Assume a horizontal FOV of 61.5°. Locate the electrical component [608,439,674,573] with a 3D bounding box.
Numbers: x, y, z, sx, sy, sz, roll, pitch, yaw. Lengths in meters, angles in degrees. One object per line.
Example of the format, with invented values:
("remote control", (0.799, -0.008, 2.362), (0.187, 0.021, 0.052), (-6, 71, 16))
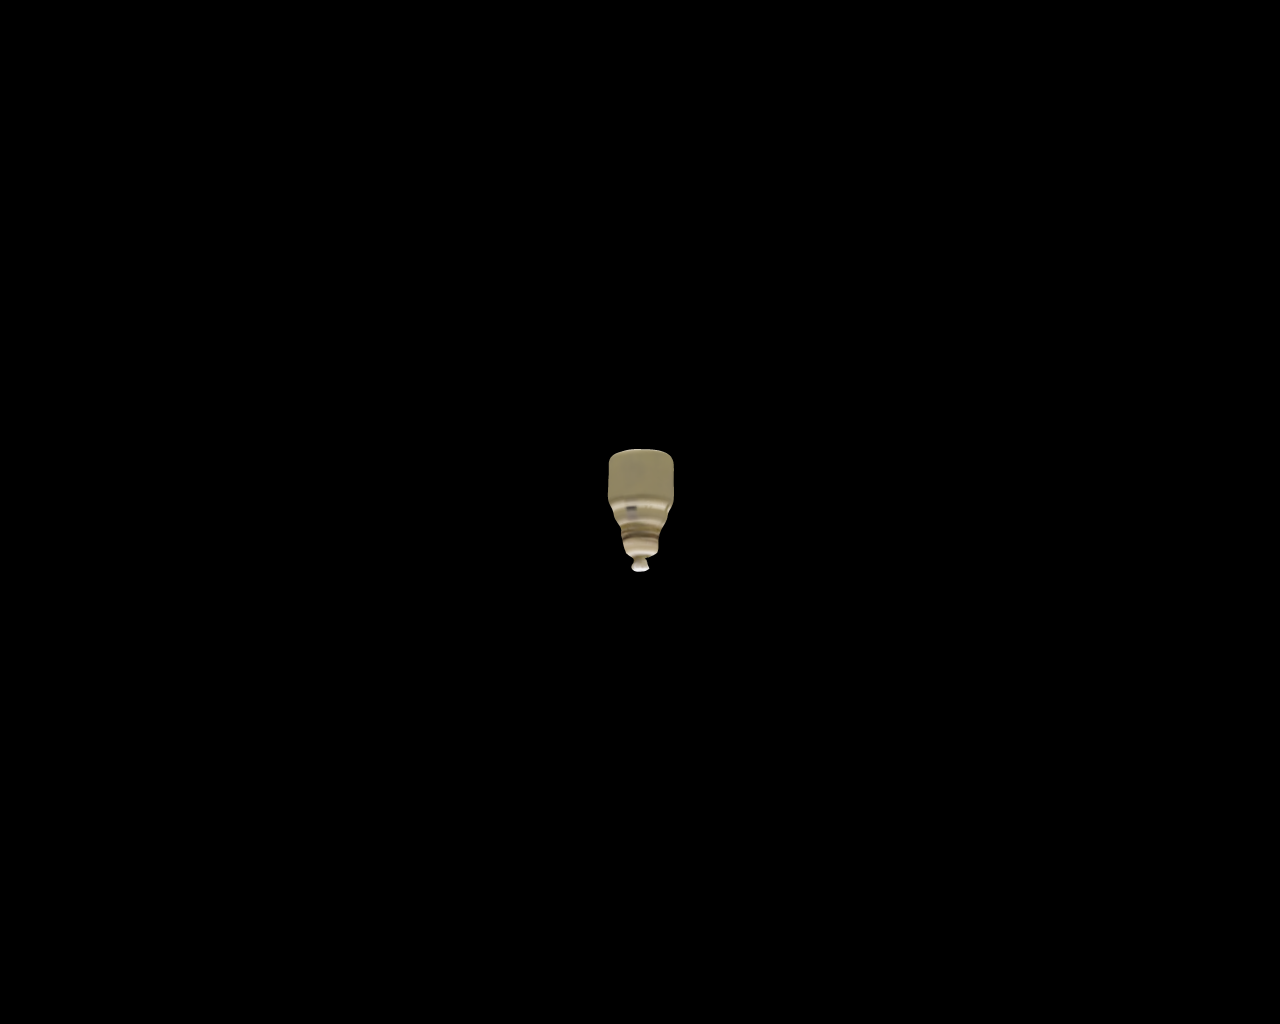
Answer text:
("electrical component", (0.001, -0.003, 0.650), (0.040, 0.078, 0.040), (0, -11, 0))
